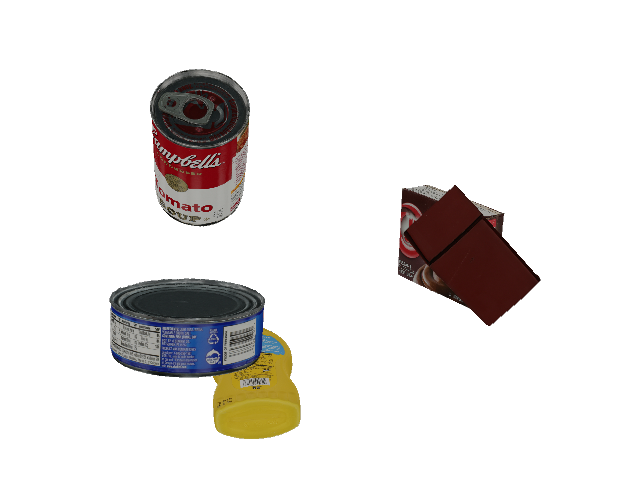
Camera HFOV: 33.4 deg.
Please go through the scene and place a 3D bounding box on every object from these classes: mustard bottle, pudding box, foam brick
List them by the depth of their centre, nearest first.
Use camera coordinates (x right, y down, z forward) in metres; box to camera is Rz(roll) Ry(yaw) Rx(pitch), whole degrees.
[{"bbox_3d":[0.107,0.011,0.751,0.078,0.051,0.053,44,7,-31],"label":"foam brick"},{"bbox_3d":[0.122,0.003,1.014,0.039,0.090,0.114,-13,23,-34],"label":"pudding box"},{"bbox_3d":[-0.080,0.151,1.246,0.096,0.058,0.191,-5,29,-5],"label":"mustard bottle"}]

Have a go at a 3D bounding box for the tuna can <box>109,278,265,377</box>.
[{"bbox_3d":[-0.074,0.048,0.595,0.086,0.034,0.086,2,12,-1],"label":"tuna can"}]

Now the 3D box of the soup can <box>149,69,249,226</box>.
[{"bbox_3d":[-0.087,-0.065,0.768,0.068,0.068,0.102,0,-32,-7],"label":"soup can"}]
